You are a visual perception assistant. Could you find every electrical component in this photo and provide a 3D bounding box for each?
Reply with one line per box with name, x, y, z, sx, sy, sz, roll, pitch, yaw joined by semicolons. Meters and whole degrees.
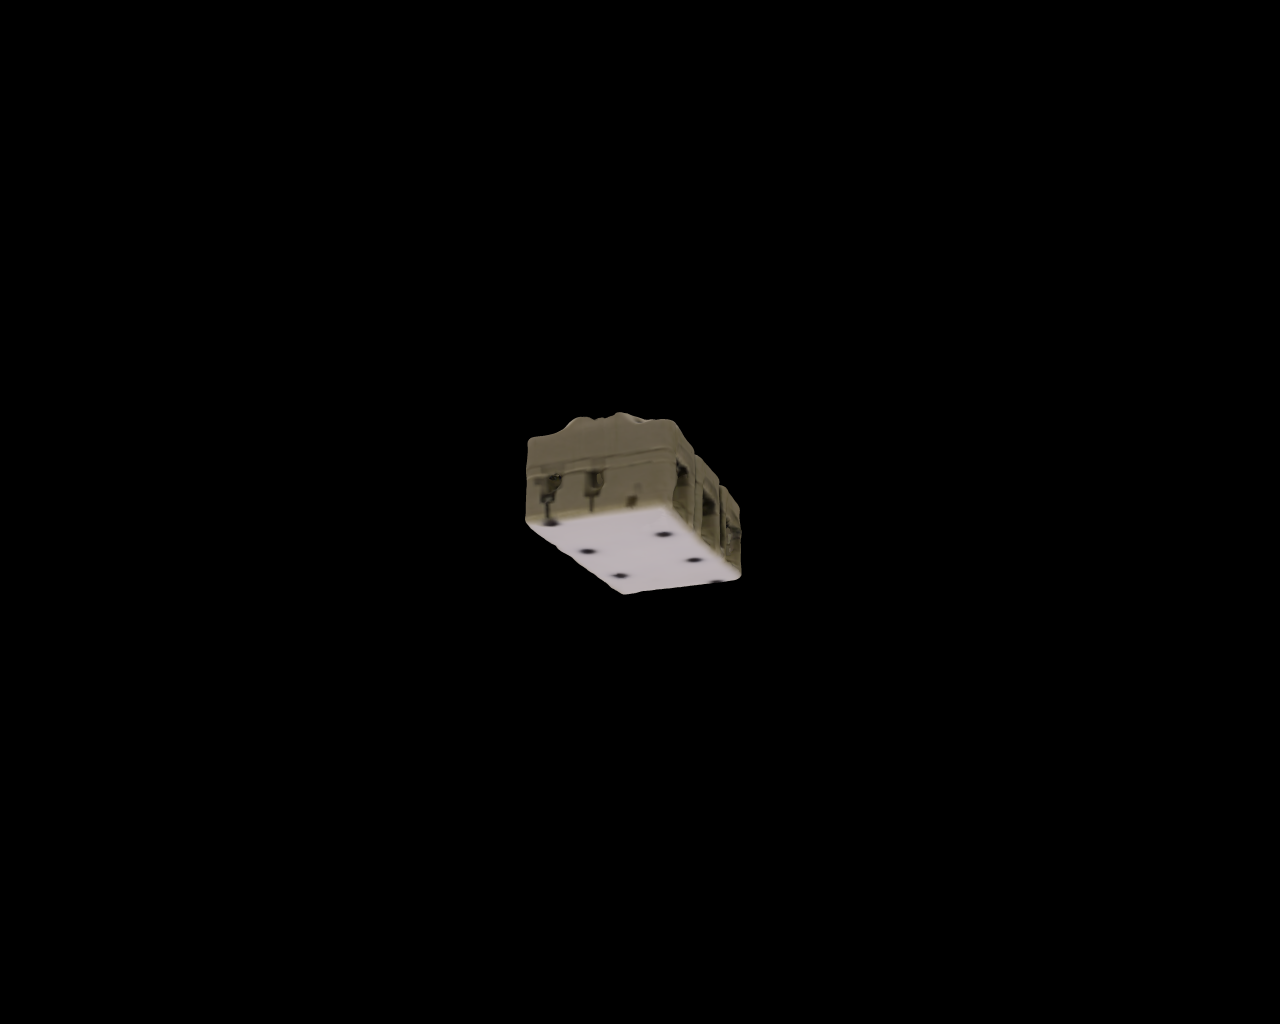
electrical component;0.001;-0.003;0.650;0.089;0.062;0.150;-7;-21;18
